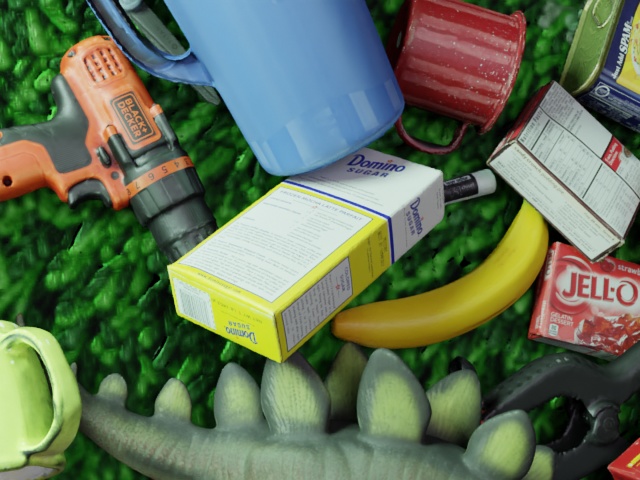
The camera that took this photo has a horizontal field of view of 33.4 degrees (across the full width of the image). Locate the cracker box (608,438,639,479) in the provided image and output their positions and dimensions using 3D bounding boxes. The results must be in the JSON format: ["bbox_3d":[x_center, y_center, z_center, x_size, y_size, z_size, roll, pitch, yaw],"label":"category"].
[{"bbox_3d":[0.322,0.198,0.760,0.164,0.072,0.213,-37,108,-17],"label":"cracker box"}]

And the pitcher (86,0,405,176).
[{"bbox_3d":[-0.050,-0.164,0.697,0.144,0.149,0.243,-41,112,-39],"label":"pitcher"}]

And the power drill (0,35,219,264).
[{"bbox_3d":[-0.171,-0.023,0.695,0.187,0.057,0.184,-28,85,-21],"label":"power drill"}]

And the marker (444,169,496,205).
[{"bbox_3d":[0.072,-0.029,0.782,0.121,0.020,0.020,-15,85,-17],"label":"marker"}]

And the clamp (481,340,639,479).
[{"bbox_3d":[0.199,0.116,0.757,0.209,0.036,0.164,8,92,-22],"label":"clamp"}]

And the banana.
[{"bbox_3d":[0.101,0.032,0.773,0.197,0.037,0.070,-35,73,-19],"label":"banana"}]

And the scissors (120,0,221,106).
[{"bbox_3d":[-0.155,-0.167,0.746,0.096,0.016,0.202,-26,88,-16],"label":"scissors"}]

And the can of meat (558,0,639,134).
[{"bbox_3d":[0.244,-0.141,0.830,0.084,0.057,0.102,24,76,-13],"label":"can of meat"}]

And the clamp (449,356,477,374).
[{"bbox_3d":[0.078,0.177,0.739,0.120,0.039,0.171,-17,79,-11],"label":"clamp"}]

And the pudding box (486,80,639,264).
[{"bbox_3d":[0.187,-0.052,0.793,0.113,0.039,0.089,41,49,-3],"label":"pudding box"}]

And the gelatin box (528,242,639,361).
[{"bbox_3d":[0.204,0.048,0.799,0.089,0.030,0.073,16,77,-13],"label":"gelatin box"}]

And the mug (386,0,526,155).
[{"bbox_3d":[0.089,-0.120,0.772,0.081,0.093,0.117,15,100,-8],"label":"mug"}]

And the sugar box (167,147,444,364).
[{"bbox_3d":[-0.004,0.001,0.693,0.175,0.093,0.048,-36,134,-37],"label":"sugar box"}]
